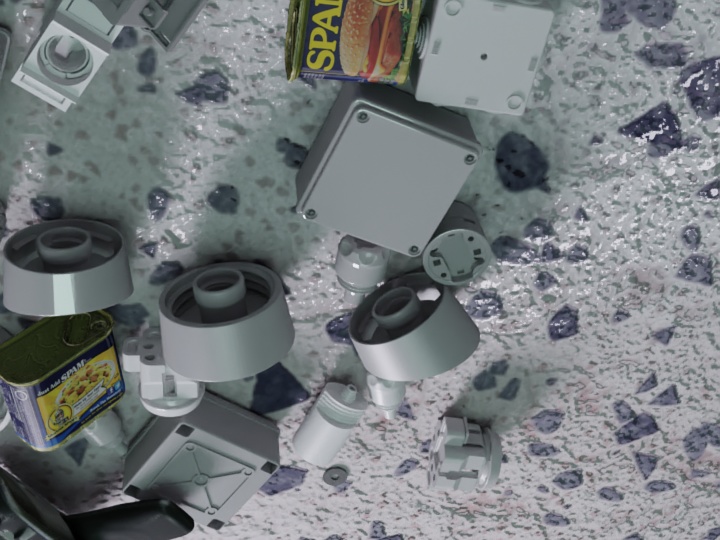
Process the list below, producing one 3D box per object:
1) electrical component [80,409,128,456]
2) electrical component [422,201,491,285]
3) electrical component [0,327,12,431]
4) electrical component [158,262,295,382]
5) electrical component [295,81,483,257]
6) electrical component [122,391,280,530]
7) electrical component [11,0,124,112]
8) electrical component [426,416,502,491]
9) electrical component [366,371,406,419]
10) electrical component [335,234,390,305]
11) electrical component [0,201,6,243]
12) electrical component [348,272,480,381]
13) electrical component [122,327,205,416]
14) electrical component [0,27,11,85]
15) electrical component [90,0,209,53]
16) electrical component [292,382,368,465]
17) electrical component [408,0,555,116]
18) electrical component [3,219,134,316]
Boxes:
[{"bbox_3d":[-0.230,0.145,0.971,0.035,0.035,0.061,-22,128,9],"label":"electrical component"},{"bbox_3d":[0.075,-0.023,0.876,0.055,0.047,0.055,-3,126,-4],"label":"electrical component"},{"bbox_3d":[-0.339,0.099,0.906,0.108,0.060,0.108,-3,126,-4],"label":"electrical component"},{"bbox_3d":[-0.109,0.033,0.861,0.108,0.108,0.060,-7,121,-2],"label":"electrical component"},{"bbox_3d":[0.020,-0.078,0.823,0.109,0.056,0.108,19,122,-19],"label":"electrical component"},{"bbox_3d":[-0.145,0.173,0.987,0.109,0.056,0.108,29,118,-25],"label":"electrical component"},{"bbox_3d":[-0.199,-0.155,0.736,0.042,0.063,0.081,30,118,-26],"label":"electrical component"},{"bbox_3d":[0.100,0.177,1.019,0.057,0.058,0.078,8,124,-9],"label":"electrical component"},{"bbox_3d":[0.025,0.111,0.976,0.035,0.035,0.061,-9,129,-1],"label":"electrical component"},{"bbox_3d":[0.000,0.000,0.886,0.043,0.043,0.062,5,127,-10],"label":"electrical component"},{"bbox_3d":[-0.311,-0.032,0.804,0.079,0.077,0.043,28,119,-24],"label":"electrical component"},{"bbox_3d":[0.043,0.049,0.896,0.099,0.099,0.064,-25,119,11],"label":"electrical component"},{"bbox_3d":[-0.162,0.088,0.923,0.078,0.058,0.057,0,123,-7],"label":"electrical component"},{"bbox_3d":[-0.311,-0.127,0.748,0.109,0.056,0.108,15,123,-17],"label":"electrical component"},{"bbox_3d":[-0.123,-0.214,0.695,0.078,0.063,0.121,48,115,12],"label":"electrical component"},{"bbox_3d":[-0.025,0.135,0.982,0.043,0.043,0.081,20,121,-20],"label":"electrical component"},{"bbox_3d":[0.085,-0.163,0.774,0.100,0.048,0.099,6,125,-11],"label":"electrical component"},{"bbox_3d":[-0.226,0.003,0.830,0.099,0.099,0.064,0,120,-7],"label":"electrical component"}]
